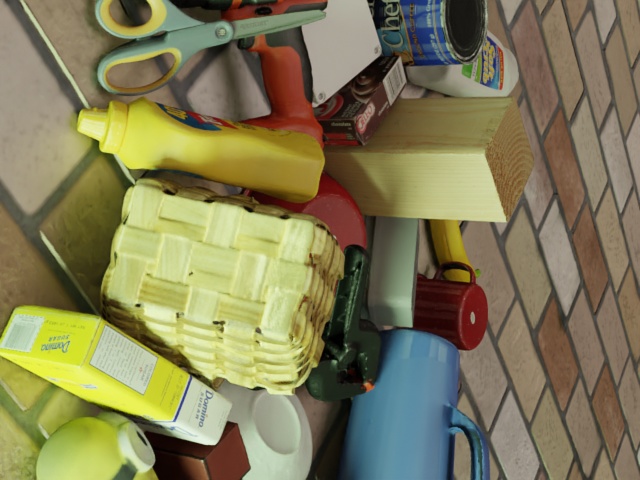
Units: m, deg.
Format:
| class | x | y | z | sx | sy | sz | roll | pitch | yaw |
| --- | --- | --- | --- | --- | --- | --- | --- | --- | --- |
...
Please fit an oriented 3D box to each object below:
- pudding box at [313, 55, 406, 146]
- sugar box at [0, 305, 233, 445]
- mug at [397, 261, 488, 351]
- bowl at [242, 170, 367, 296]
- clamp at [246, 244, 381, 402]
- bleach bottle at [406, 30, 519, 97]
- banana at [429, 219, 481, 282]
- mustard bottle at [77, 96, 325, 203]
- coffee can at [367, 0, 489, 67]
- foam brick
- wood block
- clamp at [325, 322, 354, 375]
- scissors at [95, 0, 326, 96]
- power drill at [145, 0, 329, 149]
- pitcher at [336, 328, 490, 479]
| class | x | y | z | sx | sy | sz | roll | pitch | yaw |
| --- | --- | --- | --- | --- | --- | --- | --- | --- | --- |
| pudding box | 0.025 | -0.140 | 1.068 | 0.113 | 0.090 | 0.039 | -54 | 136 | -39 |
| sugar box | -0.154 | 0.107 | 0.823 | 0.176 | 0.093 | 0.048 | 46 | 57 | -47 |
| mug | 0.154 | 0.079 | 1.288 | 0.093 | 0.082 | 0.117 | 50 | 53 | -46 |
| bowl | -0.007 | 0.001 | 1.030 | 0.161 | 0.055 | 0.162 | 0 | 90 | -41 |
| clamp | 0.005 | 0.112 | 1.034 | 0.164 | 0.036 | 0.210 | -44 | 148 | -13 |
| bleach bottle | 0.190 | -0.227 | 1.333 | 0.250 | 0.068 | 0.102 | -2 | 95 | -59 |
| banana | 0.161 | -0.013 | 1.335 | 0.069 | 0.037 | 0.198 | -68 | 146 | -51 |
| mustard bottle | -0.099 | -0.076 | 0.859 | 0.191 | 0.096 | 0.058 | 11 | 102 | -21 |
| coffee can | 0.090 | -0.231 | 1.109 | 0.102 | 0.141 | 0.103 | -8 | 100 | -56 |
| foam brick | -0.109 | 0.186 | 0.912 | 0.051 | 0.078 | 0.053 | -45 | 130 | -46 |
| wood block | 0.098 | -0.083 | 1.076 | 0.090 | 0.206 | 0.090 | -59 | 137 | -35 |
| clamp | 0.001 | 0.067 | 1.100 | 0.120 | 0.039 | 0.171 | 1 | 91 | -61 |
| scissors | -0.095 | -0.184 | 0.866 | 0.201 | 0.016 | 0.096 | -30 | 113 | -16 |
| power drill | -0.064 | -0.160 | 0.929 | 0.184 | 0.057 | 0.188 | -11 | 113 | -24 |
| pitcher | 0.095 | 0.223 | 1.143 | 0.145 | 0.149 | 0.242 | 123 | -20 | -64 |
